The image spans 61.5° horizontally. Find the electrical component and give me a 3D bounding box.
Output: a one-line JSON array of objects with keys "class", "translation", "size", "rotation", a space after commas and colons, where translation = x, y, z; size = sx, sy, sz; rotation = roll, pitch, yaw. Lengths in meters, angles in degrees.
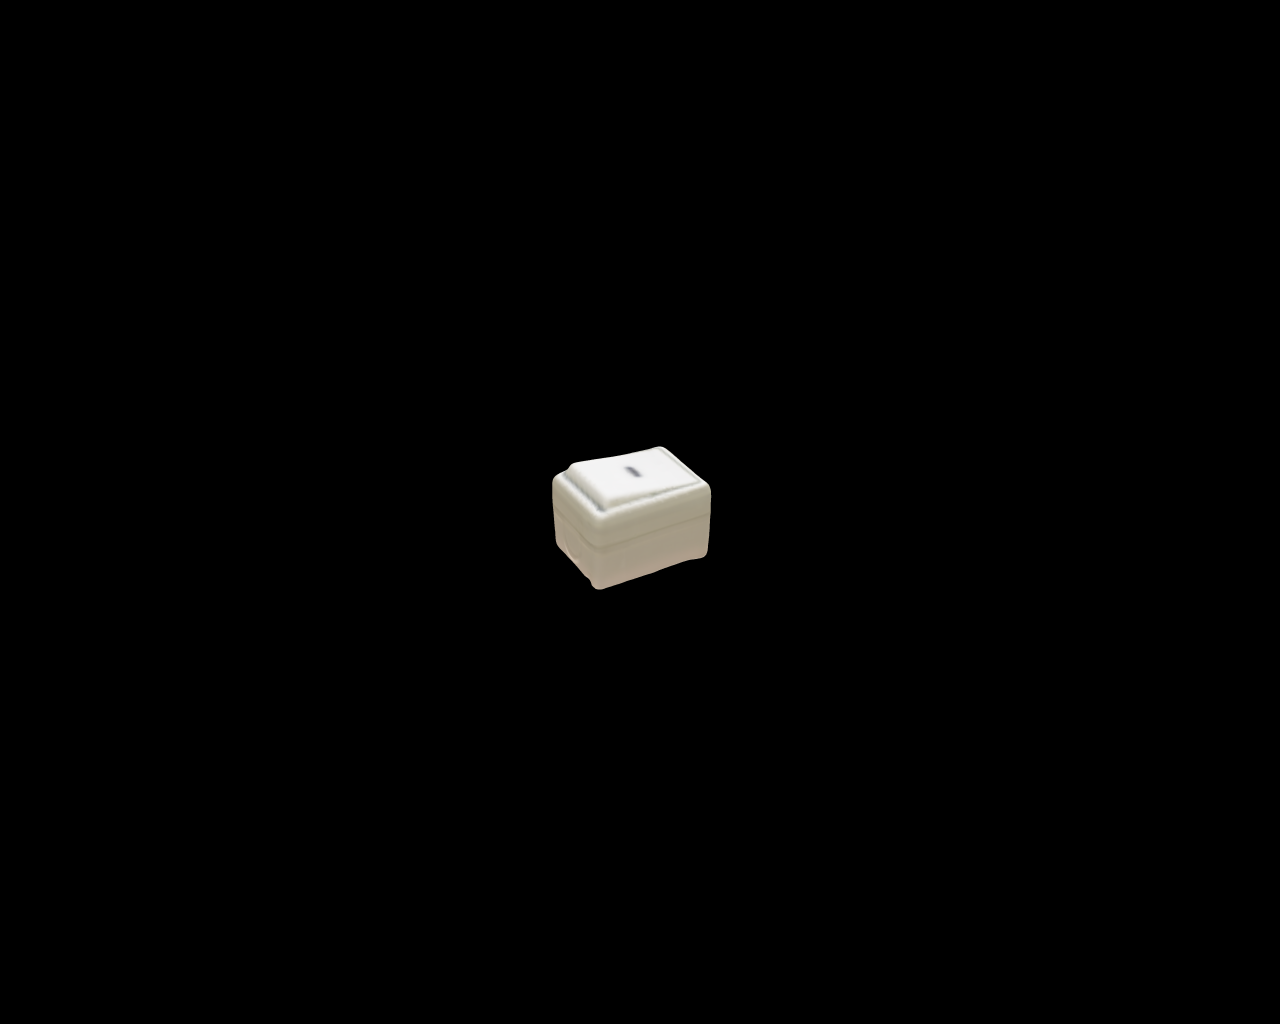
[{"class": "electrical component", "translation": [0.001, -0.003, 0.650], "size": [0.096, 0.061, 0.062], "rotation": [-17, 36, -24]}]
